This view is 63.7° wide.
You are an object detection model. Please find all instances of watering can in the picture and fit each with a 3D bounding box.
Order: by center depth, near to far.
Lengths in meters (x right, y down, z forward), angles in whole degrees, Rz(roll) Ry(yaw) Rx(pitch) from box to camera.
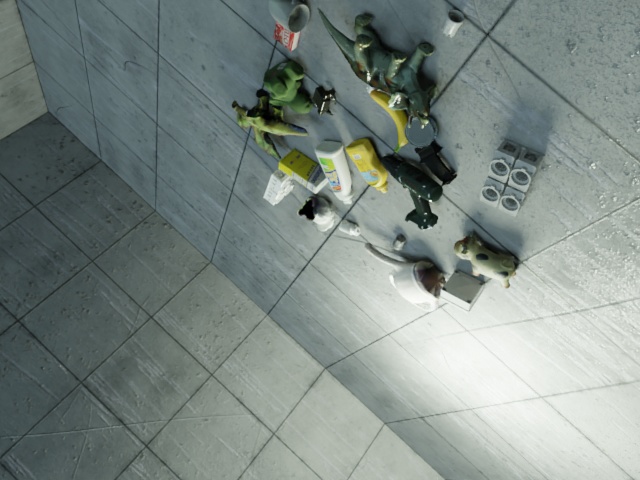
[{"bbox_3d":[0.318,0.127,1.867,0.346,0.106,0.221,48,150,-7],"label":"watering can"}]

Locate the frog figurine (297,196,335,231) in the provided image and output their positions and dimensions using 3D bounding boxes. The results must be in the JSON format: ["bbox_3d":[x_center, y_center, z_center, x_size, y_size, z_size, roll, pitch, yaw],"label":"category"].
[{"bbox_3d":[0.006,-0.101,2.009,0.137,0.124,0.158,-7,160,45],"label":"frog figurine"}]

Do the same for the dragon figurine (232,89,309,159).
[{"bbox_3d":[-0.177,-0.388,1.832,0.415,0.123,0.237,38,160,28],"label":"dragon figurine"}]
